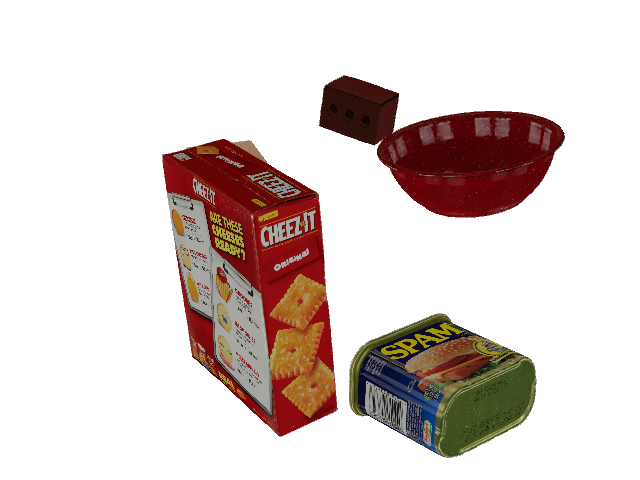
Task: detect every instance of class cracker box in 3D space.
[{"bbox_3d":[-0.060,0.037,0.930,0.072,0.214,0.164,-20,31,-28],"label":"cracker box"}]

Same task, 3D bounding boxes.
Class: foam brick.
[{"bbox_3d":[0.045,-0.153,1.251,0.078,0.053,0.051,21,33,23],"label":"foam brick"}]

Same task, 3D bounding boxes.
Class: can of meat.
[{"bbox_3d":[0.084,0.098,0.726,0.101,0.057,0.084,-17,28,-38],"label":"can of meat"}]

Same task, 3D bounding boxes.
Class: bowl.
[{"bbox_3d":[0.133,-0.063,0.933,0.162,0.055,0.162,-8,23,3],"label":"bowl"}]

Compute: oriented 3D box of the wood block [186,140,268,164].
[{"bbox_3d":[-0.099,-0.041,1.320,0.090,0.090,0.206,-8,30,-18],"label":"wood block"}]
